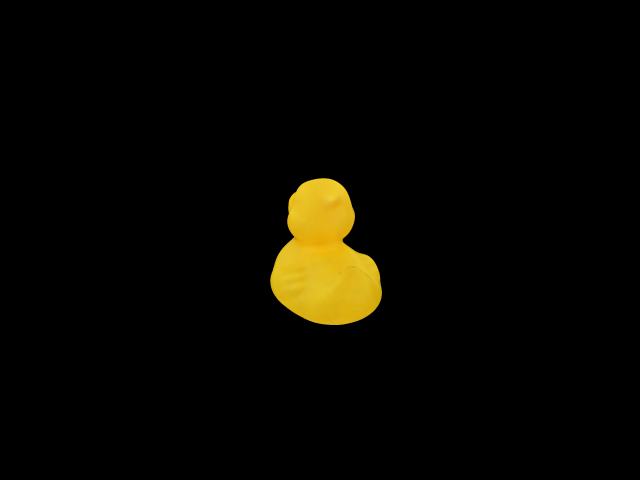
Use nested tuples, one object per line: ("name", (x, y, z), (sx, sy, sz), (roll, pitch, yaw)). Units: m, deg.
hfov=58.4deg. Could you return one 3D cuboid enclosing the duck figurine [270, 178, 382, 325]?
("duck figurine", (0.004, 0.001, 0.400), (0.078, 0.086, 0.104), (-11, 29, -20))
